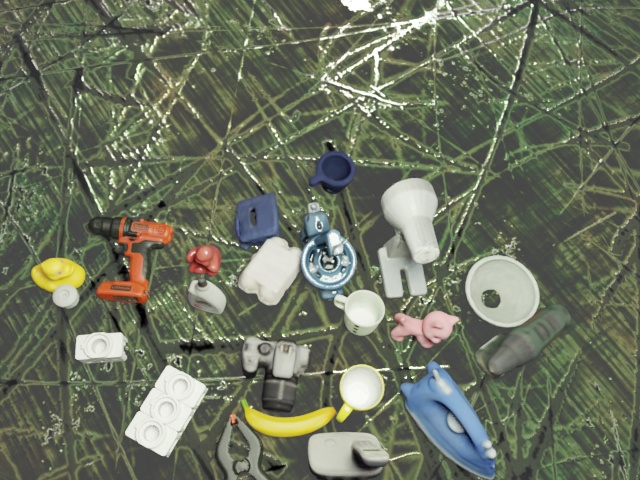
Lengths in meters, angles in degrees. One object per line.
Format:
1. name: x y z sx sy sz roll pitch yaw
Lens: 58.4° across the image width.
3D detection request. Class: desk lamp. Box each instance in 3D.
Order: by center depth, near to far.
1. desk lamp: 0.197 -0.001 1.246 0.118 0.213 0.203 -6 68 -8

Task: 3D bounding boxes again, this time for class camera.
1. camera: -0.094 0.274 1.163 0.143 0.101 0.137 8 67 -3

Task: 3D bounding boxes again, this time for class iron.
1. iron: 0.282 0.366 1.144 0.119 0.141 0.258 -34 75 -18

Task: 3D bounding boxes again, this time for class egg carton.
1. egg carton: -0.105 0.067 1.264 0.107 0.069 0.150 31 68 7

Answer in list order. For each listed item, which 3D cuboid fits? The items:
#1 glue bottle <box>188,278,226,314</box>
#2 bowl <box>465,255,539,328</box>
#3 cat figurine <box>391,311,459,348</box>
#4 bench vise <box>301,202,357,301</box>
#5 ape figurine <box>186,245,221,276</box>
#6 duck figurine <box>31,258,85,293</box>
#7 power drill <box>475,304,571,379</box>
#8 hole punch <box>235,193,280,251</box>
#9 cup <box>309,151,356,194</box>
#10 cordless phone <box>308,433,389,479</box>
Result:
1. glue bottle: -0.237 0.108 1.177 0.078 0.173 0.037 14 67 0
2. bowl: 0.400 0.124 1.292 0.167 0.075 0.167 2 68 -5
3. cat figurine: 0.226 0.184 1.226 0.128 0.118 0.067 11 67 -1
4. bench vise: 0.001 0.010 1.217 0.122 0.220 0.207 -29 73 -16
5. ape figurine: -0.250 0.039 1.247 0.076 0.092 0.077 -39 76 -19
6. duck figurine: -0.559 0.066 1.207 0.104 0.086 0.077 3 67 -5
7. power drill: 0.402 0.222 1.180 0.230 0.208 0.075 -33 74 -17
8. hole punch: -0.142 -0.043 1.293 0.101 0.091 0.108 -5 68 -8
9. cup: 0.023 -0.143 1.350 0.118 0.095 0.091 -30 74 -17
10. cordless phone: 0.054 0.406 1.079 0.147 0.185 0.094 -1 68 -6
